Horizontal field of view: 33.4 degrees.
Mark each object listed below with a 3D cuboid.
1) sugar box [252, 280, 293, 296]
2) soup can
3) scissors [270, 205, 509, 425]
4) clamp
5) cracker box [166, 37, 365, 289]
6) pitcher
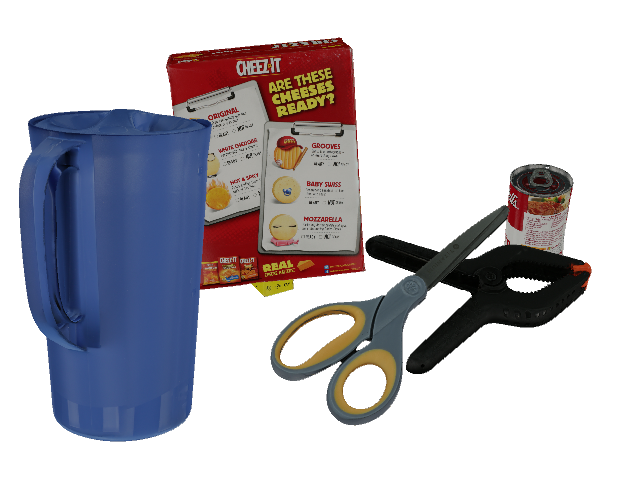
[{"bbox_3d":[-0.068,-0.035,1.220,0.048,0.176,0.093,-14,27,-24],"label":"sugar box"},{"bbox_3d":[0.241,-0.025,1.185,0.068,0.102,0.068,-1,33,0],"label":"soup can"},{"bbox_3d":[0.064,0.053,0.715,0.201,0.096,0.016,-25,-28,-11],"label":"scissors"},{"bbox_3d":[0.155,0.054,0.999,0.210,0.164,0.036,-2,-44,-5],"label":"clamp"},{"bbox_3d":[-0.048,-0.071,0.986,0.164,0.214,0.072,-6,20,-5],"label":"cracker box"},{"bbox_3d":[-0.156,0.025,0.803,0.149,0.243,0.145,-3,15,-22],"label":"pitcher"}]
